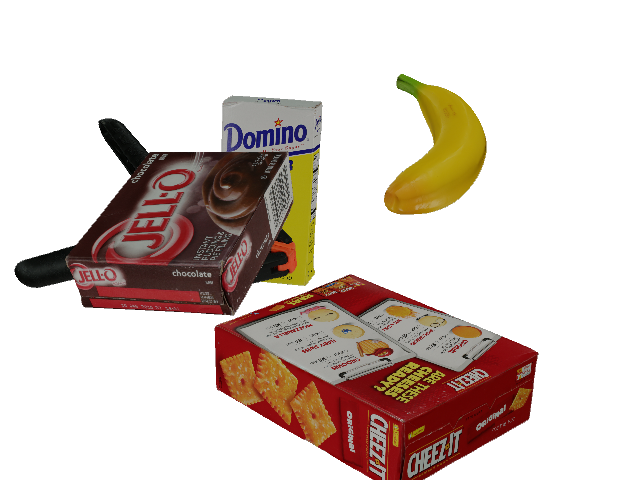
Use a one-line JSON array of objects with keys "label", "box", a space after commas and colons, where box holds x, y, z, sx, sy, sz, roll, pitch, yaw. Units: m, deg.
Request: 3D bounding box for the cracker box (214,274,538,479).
[{"label": "cracker box", "box": [0.042, 0.109, 0.875, 0.163, 0.072, 0.214, -18, 29, -40]}]

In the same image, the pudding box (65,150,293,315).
[{"label": "pudding box", "box": [-0.073, -0.007, 0.586, 0.090, 0.039, 0.113, 2, 34, 18]}]

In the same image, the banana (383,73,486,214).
[{"label": "banana", "box": [0.083, -0.064, 0.754, 0.069, 0.037, 0.197, 5, 30, 3]}]

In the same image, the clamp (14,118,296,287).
[{"label": "clamp", "box": [-0.117, -0.020, 0.843, 0.210, 0.164, 0.036, 9, -31, 8]}]

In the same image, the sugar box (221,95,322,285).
[{"label": "sugar box", "box": [-0.050, -0.049, 1.037, 0.093, 0.176, 0.048, 5, 17, 9]}]
